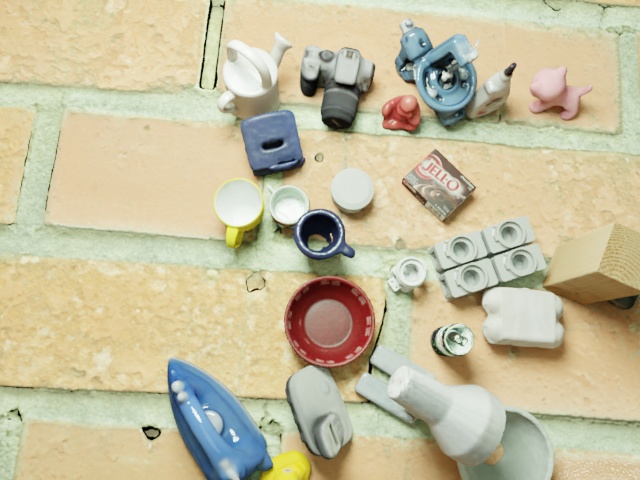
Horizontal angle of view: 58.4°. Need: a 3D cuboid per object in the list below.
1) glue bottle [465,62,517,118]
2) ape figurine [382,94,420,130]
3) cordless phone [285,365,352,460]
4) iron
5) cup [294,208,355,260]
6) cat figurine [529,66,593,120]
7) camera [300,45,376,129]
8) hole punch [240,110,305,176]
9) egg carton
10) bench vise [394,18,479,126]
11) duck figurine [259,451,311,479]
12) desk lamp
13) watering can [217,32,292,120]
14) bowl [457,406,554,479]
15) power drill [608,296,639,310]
[{"bbox_3d":[0.330,-0.286,1.076,0.078,0.173,0.037,-25,80,-8],"label":"glue bottle"},{"bbox_3d":[0.162,-0.250,1.100,0.078,0.092,0.076,44,80,6],"label":"ape figurine"},{"bbox_3d":[-0.001,0.281,0.934,0.094,0.185,0.147,-24,80,-7],"label":"cordless phone"},{"bbox_3d":[-0.189,0.301,0.942,0.119,0.141,0.258,-36,82,-9],"label":"iron"},{"bbox_3d":[0.010,0.004,1.038,0.117,0.095,0.092,30,78,3],"label":"cup"},{"bbox_3d":[0.461,-0.294,1.113,0.128,0.117,0.067,9,78,-1],"label":"cat figurine"},{"bbox_3d":[0.027,-0.293,1.097,0.143,0.101,0.137,11,78,-1],"label":"camera"},{"bbox_3d":[-0.087,-0.180,1.072,0.108,0.091,0.101,-15,79,-6],"label":"hole punch"},{"bbox_3d":[0.368,0.141,1.043,0.150,0.069,0.107,4,78,-2],"label":"egg carton"},{"bbox_3d":[0.209,-0.327,1.053,0.207,0.219,0.121,40,79,5],"label":"bench vise"},{"bbox_3d":[-0.061,0.406,0.955,0.104,0.086,0.077,-42,83,-10],"label":"duck figurine"},{"bbox_3d":[0.172,0.263,0.933,0.203,0.213,0.118,29,78,3],"label":"desk lamp"},{"bbox_3d":[-0.122,-0.305,1.044,0.101,0.194,0.173,20,78,2],"label":"watering can"},{"bbox_3d":[0.309,0.369,0.989,0.167,0.074,0.167,1,78,-3],"label":"bowl"},{"bbox_3d":[0.584,0.063,1.000,0.075,0.208,0.230,32,78,4],"label":"power drill"}]
